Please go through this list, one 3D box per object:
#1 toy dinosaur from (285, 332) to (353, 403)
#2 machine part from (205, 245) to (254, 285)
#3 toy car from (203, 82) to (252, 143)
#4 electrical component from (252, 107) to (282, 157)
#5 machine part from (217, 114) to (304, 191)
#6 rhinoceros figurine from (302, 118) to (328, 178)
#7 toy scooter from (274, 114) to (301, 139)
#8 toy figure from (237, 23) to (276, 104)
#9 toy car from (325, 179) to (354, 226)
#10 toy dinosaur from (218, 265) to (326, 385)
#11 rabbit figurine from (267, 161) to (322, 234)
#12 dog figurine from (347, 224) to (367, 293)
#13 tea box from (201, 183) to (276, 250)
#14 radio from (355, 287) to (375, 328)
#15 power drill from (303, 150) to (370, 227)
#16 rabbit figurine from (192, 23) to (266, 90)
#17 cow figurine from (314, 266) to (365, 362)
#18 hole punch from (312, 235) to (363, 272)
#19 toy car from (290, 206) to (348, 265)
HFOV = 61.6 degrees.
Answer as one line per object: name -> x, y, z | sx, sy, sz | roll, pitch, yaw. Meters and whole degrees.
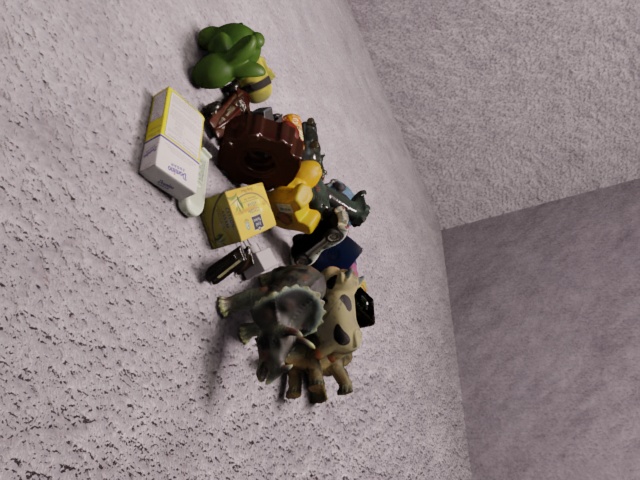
toy dinosaur -> 0.006, 0.254, 1.198 | 0.470, 0.105, 0.198 | 42, 34, -63
machine part -> -0.158, 0.043, 0.974 | 0.039, 0.084, 0.139 | 48, 10, 5
toy car -> -0.189, -0.273, 1.148 | 0.202, 0.053, 0.089 | -74, 146, -57
electrical component -> -0.121, -0.223, 1.187 | 0.115, 0.058, 0.134 | -65, 150, -64
machine part -> -0.119, -0.169, 1.073 | 0.179, 0.179, 0.056 | 50, 35, -48
rhinoceros figurine -> -0.029, -0.255, 1.539 | 0.112, 0.073, 0.190 | 46, 31, -72
toy scooter -> -0.107, -0.249, 1.317 | 0.135, 0.075, 0.184 | 56, 32, -38
toy figure -> -0.172, -0.403, 1.247 | 0.089, 0.082, 0.179 | -65, 144, -38
toy car -> 0.050, -0.118, 1.615 | 0.161, 0.109, 0.103 | 48, 7, -29
toy dinosaur -> -0.053, 0.107, 1.021 | 0.405, 0.192, 0.131 | -49, 123, -65
rabbit figurine -> -0.058, -0.108, 1.218 | 0.121, 0.163, 0.173 | 55, 50, -40
dog figurine -> 0.056, 0.059, 1.473 | 0.191, 0.109, 0.219 | 53, 27, -44
tea box -> -0.157, -0.050, 1.040 | 0.169, 0.068, 0.098 | -39, 111, -69
radio -> 0.042, 0.155, 1.318 | 0.229, 0.131, 0.073 | 45, 36, -53
power drill -> 0.027, -0.128, 1.381 | 0.207, 0.086, 0.232 | 27, 36, -34
rabbit figurine -> -0.188, -0.362, 1.110 | 0.170, 0.159, 0.121 | -64, 147, -40
cow figurine -> 0.038, 0.140, 1.107 | 0.085, 0.127, 0.195 | 37, 33, -49
hole punch -> 0.031, 0.035, 1.327 | 0.142, 0.092, 0.116 | 40, 63, -2
toy car -> -0.003, -0.004, 1.237 | 0.056, 0.202, 0.073 | 20, 47, -35
